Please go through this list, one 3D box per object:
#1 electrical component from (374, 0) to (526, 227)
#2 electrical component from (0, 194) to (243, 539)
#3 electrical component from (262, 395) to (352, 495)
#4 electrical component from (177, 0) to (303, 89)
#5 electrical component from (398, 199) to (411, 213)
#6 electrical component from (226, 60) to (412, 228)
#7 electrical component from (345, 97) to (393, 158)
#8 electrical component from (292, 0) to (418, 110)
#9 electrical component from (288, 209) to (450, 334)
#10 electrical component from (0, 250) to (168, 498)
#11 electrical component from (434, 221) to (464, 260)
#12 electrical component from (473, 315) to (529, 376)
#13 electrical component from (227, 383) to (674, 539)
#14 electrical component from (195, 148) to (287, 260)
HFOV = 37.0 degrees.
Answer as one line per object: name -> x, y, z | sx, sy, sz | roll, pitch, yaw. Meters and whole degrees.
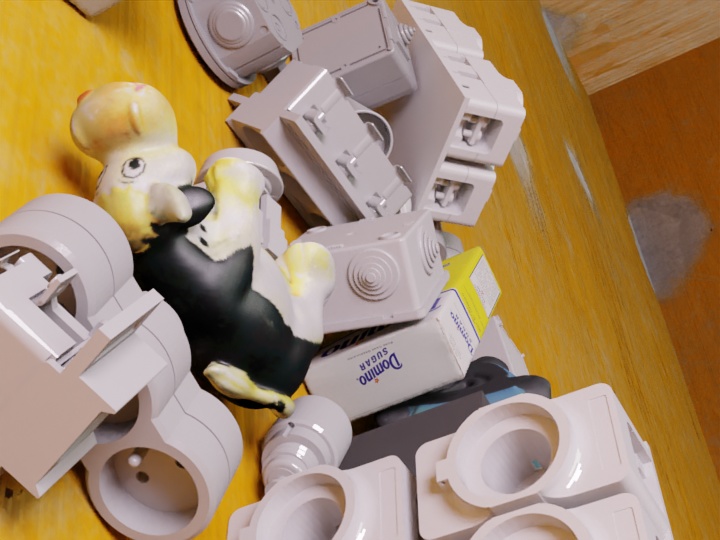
electrical component -> 0.063, -0.129, 0.862 | 0.060, 0.105, 0.186 | 9, 33, -22
electrical component -> -0.092, 0.032, 0.424 | 0.138, 0.052, 0.073 | 62, 20, -16
electrical component -> -0.030, 0.093, 0.542 | 0.040, 0.040, 0.078 | 64, 19, -10
electrical component -> -0.077, -0.161, 0.687 | 0.080, 0.051, 0.080 | 53, 23, -35
electrical component -> 0.010, -0.043, 0.787 | 0.055, 0.055, 0.047 | 65, 15, -8
electrical component -> -0.022, -0.072, 0.697 | 0.079, 0.063, 0.121 | 26, -20, 49
electrical component -> -0.019, -0.107, 0.781 | 0.079, 0.043, 0.077 | 29, 7, -15
electrical component -> 0.002, -0.161, 0.830 | 0.061, 0.096, 0.061 | 47, 27, -53
electrical component -> 0.000, 0.000, 0.643 | 0.099, 0.100, 0.048 | -47, 125, -69
electrical component -> -0.108, 0.032, 0.359 | 0.064, 0.081, 0.042 | 43, 20, -1
electrical component -> 0.063, 0.012, 0.868 | 0.138, 0.052, 0.073 | 47, 28, -46
electrical component -> 0.107, 0.089, 0.898 | 0.061, 0.061, 0.096 | 52, 16, -37
electrical component -> 0.031, 0.127, 0.444 | 0.060, 0.186, 0.105 | 53, 23, -36
electrical component -> -0.066, -0.032, 0.581 | 0.066, 0.048, 0.055 | 44, 38, -50
